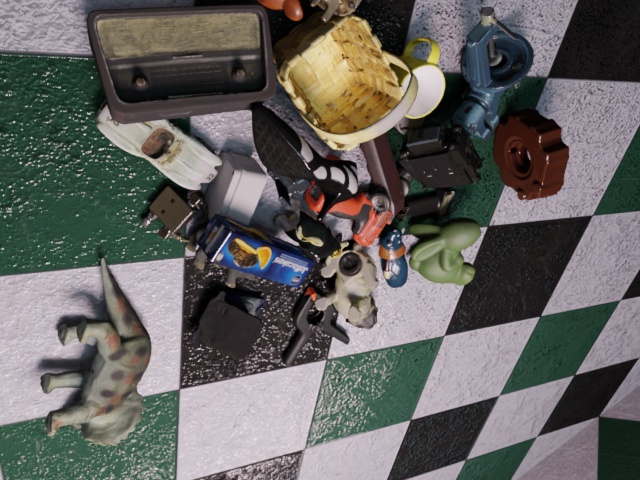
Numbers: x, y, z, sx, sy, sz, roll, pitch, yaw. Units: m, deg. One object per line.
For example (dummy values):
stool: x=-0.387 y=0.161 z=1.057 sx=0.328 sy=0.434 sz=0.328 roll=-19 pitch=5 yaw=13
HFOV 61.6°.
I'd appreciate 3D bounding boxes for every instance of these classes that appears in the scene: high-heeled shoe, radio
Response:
high-heeled shoe: x=-0.010 y=-0.141 z=0.828 sx=0.145 sy=0.086 sz=0.248 roll=-62 pitch=140 yaw=-31
radio: x=-0.179 y=-0.234 z=0.719 sx=0.230 sy=0.073 sz=0.131 roll=-11 pitch=97 yaw=-19

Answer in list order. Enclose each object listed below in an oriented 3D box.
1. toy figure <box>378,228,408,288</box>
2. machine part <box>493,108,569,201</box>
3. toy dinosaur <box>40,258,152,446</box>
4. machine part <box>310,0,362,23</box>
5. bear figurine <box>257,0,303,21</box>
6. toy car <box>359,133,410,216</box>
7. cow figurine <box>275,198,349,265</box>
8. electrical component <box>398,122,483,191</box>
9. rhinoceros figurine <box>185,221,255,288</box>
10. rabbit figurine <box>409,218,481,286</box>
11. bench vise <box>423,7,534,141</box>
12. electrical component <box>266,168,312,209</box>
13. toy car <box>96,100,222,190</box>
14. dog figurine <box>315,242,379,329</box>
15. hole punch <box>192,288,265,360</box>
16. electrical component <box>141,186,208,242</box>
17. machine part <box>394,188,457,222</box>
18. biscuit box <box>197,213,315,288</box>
toy figure: x=0.156 y=0.035 z=1.147 sx=0.058 sy=0.064 sz=0.154 roll=1 pitch=129 yaw=19
machine part: x=0.409 y=-0.166 z=1.056 sx=0.056 sy=0.179 sz=0.179 roll=-17 pitch=130 yaw=-12
toy dinosaur: x=-0.378 y=0.224 z=0.975 sx=0.192 sy=0.131 sz=0.404 roll=11 pitch=114 yaw=-48
machine part: x=0.054 y=-0.383 z=0.713 sx=0.243 sy=0.079 sz=0.079 roll=-59 pitch=136 yaw=-19
bear figurine: x=-0.058 y=-0.389 z=0.671 sx=0.132 sy=0.120 sz=0.195 roll=-41 pitch=134 yaw=1
toy car: x=0.101 y=-0.140 z=0.938 sx=0.089 sy=0.053 sz=0.202 roll=-41 pitch=117 yaw=-47
cow figurine: x=0.000 y=-0.004 z=1.008 sx=0.167 sy=0.098 sz=0.068 roll=32 pitch=99 yaw=-40
electrical component: x=0.206 y=-0.146 z=0.938 sx=0.115 sy=0.058 sz=0.134 roll=-8 pitch=148 yaw=37
rhinoceros figurine: x=-0.149 y=0.020 z=0.967 sx=0.190 sy=0.073 sz=0.112 roll=29 pitch=103 yaw=-43
rabbit figurine: x=0.264 y=0.004 z=1.136 sx=0.159 sy=0.121 sz=0.170 roll=8 pitch=145 yaw=-10
bench vise: x=0.276 y=-0.283 z=0.912 sx=0.223 sy=0.129 sz=0.240 roll=-44 pitch=151 yaw=-2
electrical component: x=-0.053 y=-0.109 z=0.883 sx=0.048 sy=0.119 sz=0.074 roll=-29 pitch=132 yaw=14
toy car: x=-0.235 y=-0.143 z=0.804 sx=0.073 sy=0.056 sz=0.201 roll=-46 pitch=131 yaw=10
dog figurine: x=0.083 y=0.101 z=1.153 sx=0.172 sy=0.121 sz=0.190 roll=-63 pitch=157 yaw=0
hole punch: x=-0.175 y=0.155 z=1.057 sx=0.116 sy=0.092 sz=0.142 roll=27 pitch=115 yaw=-8
electrical component: x=-0.233 y=-0.043 z=0.880 sx=0.102 sy=0.078 sz=0.045 roll=-52 pitch=172 yaw=10
machine part: x=0.219 y=-0.069 z=1.117 sx=0.139 sy=0.039 sz=0.084 roll=-13 pitch=137 yaw=-22
biscuit box: x=-0.101 y=0.022 z=0.897 sx=0.202 sy=0.059 sz=0.062 roll=22 pitch=106 yaw=-46
